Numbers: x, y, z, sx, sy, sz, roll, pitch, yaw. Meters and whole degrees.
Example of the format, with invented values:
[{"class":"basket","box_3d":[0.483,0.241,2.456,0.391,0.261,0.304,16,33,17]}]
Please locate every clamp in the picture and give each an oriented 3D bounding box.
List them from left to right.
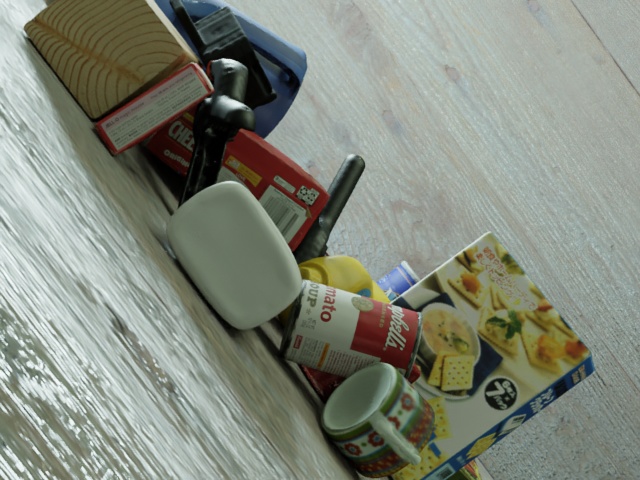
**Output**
[{"class":"clamp","box_3d":[-0.088,-0.088,0.883,0.039,0.120,0.171,26,26,-18]},{"class":"clamp","box_3d":[-0.007,0.001,1.139,0.036,0.165,0.209,28,25,-1]}]

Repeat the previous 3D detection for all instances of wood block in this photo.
[{"class":"wood block","box_3d":[-0.166,-0.161,0.903,0.091,0.090,0.206,53,2,-6]}]

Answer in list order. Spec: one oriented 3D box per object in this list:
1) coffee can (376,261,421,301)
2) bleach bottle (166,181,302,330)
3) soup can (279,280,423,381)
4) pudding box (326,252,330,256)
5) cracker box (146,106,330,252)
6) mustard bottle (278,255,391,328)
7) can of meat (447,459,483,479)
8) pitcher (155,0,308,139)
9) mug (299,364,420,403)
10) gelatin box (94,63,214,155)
[{"class":"coffee can","box_3d":[0.087,0.109,1.412,0.103,0.140,0.103,53,2,-3]},{"class":"bleach bottle","box_3d":[-0.059,0.009,0.840,0.102,0.068,0.251,56,0,-2]},{"class":"soup can","box_3d":[0.024,0.077,0.862,0.102,0.068,0.068,17,5,-3]},{"class":"pudding box","box_3d":[-0.018,0.032,1.415,0.090,0.039,0.113,23,-23,45]},{"class":"cracker box","box_3d":[-0.076,-0.069,1.051,0.164,0.072,0.214,35,2,-4]},{"class":"mustard bottle","box_3d":[0.009,0.061,1.028,0.058,0.096,0.191,55,3,23]},{"class":"can of meat","box_3d":[0.141,0.254,1.203,0.102,0.057,0.084,48,16,-35]},{"class":"pitcher","box_3d":[-0.137,-0.215,1.156,0.242,0.149,0.145,31,25,-27]},{"class":"mug","box_3d":[0.036,0.113,0.948,0.093,0.081,0.117,53,2,2]},{"class":"gelatin box","box_3d":[-0.124,-0.100,0.815,0.030,0.089,0.073,56,1,-9]}]
